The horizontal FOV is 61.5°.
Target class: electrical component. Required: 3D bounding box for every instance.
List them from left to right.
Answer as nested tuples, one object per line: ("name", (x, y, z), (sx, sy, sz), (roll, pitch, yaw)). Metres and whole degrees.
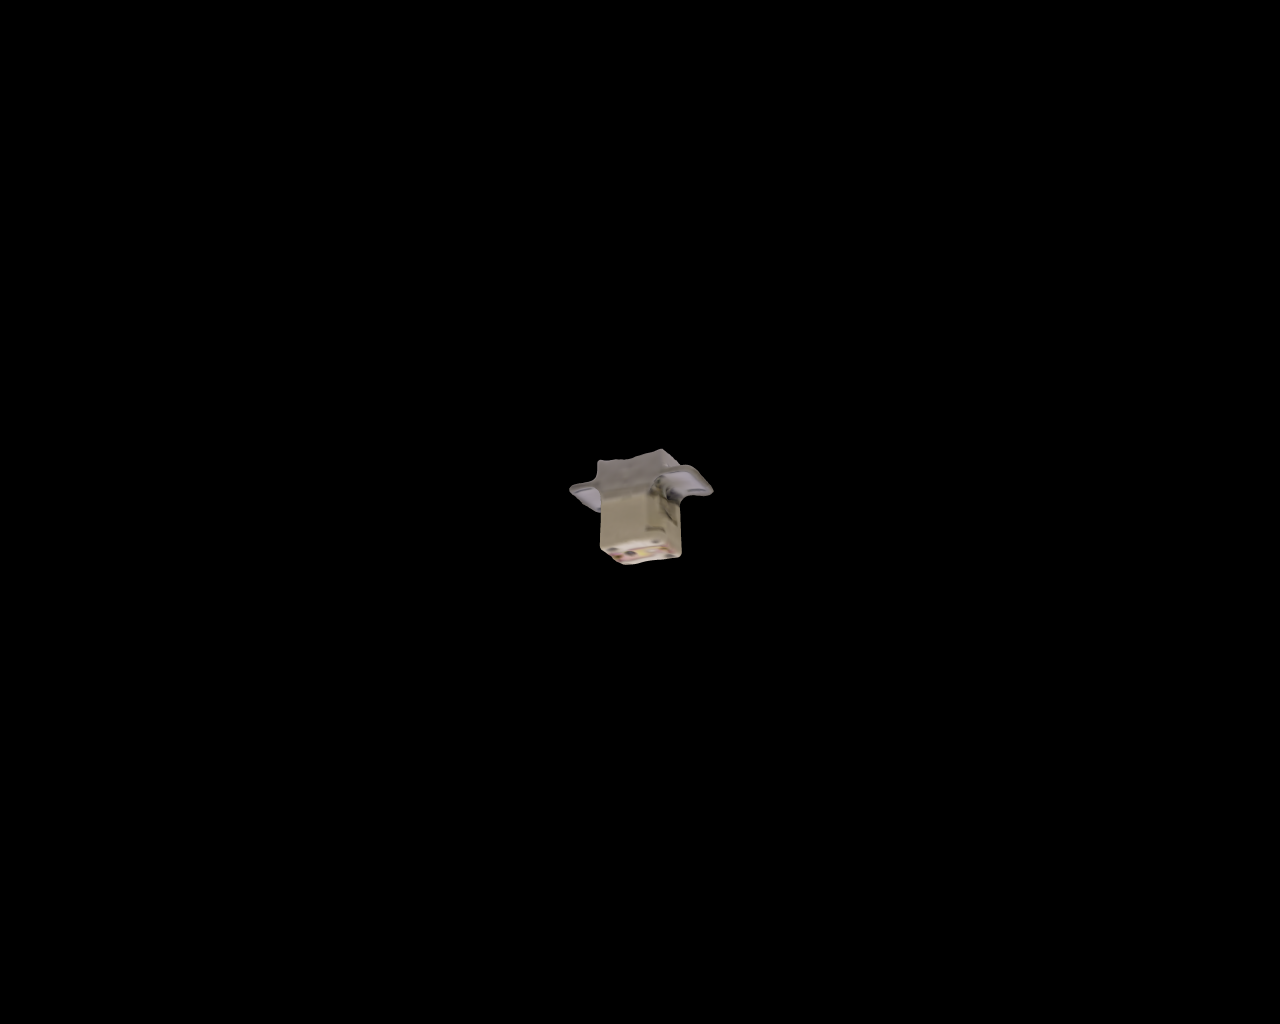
("electrical component", (0.001, -0.003, 0.650), (0.081, 0.064, 0.042), (-9, -24, 22))
